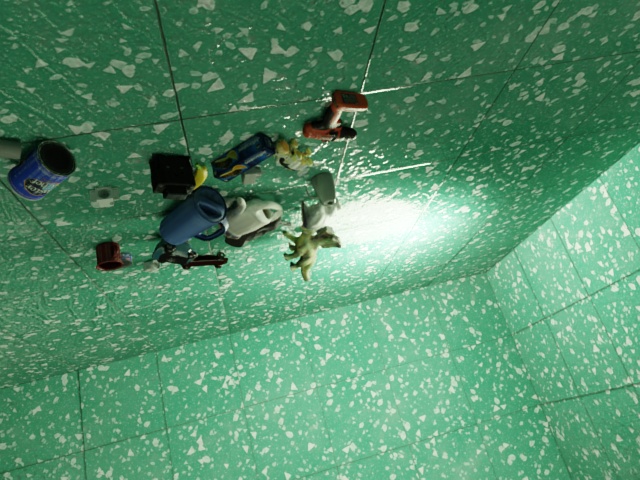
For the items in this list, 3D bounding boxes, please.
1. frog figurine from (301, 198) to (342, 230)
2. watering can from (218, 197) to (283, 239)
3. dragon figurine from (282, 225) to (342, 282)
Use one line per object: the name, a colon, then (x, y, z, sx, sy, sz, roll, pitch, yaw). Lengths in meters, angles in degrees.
frog figurine: (0.006, -0.101, 2.015, 0.159, 0.126, 0.134, -3, 138, -2)
watering can: (-0.270, -0.089, 1.832, 0.223, 0.105, 0.346, -24, 167, 19)
dragon figurine: (-0.022, 0.045, 2.234, 0.242, 0.125, 0.402, -13, 142, 13)
